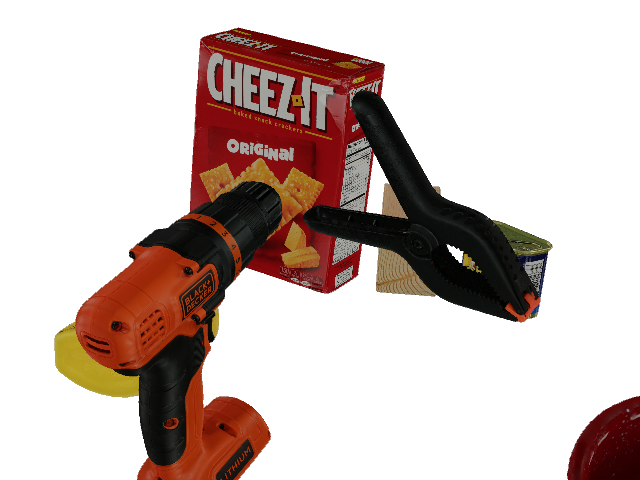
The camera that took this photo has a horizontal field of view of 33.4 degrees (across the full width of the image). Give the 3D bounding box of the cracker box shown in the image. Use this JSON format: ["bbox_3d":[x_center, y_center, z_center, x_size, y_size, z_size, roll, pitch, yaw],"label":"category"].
[{"bbox_3d":[-0.038,-0.074,0.999,0.164,0.214,0.072,19,27,26],"label":"cracker box"}]

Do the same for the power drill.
[{"bbox_3d":[-0.077,0.071,0.698,0.057,0.188,0.184,14,36,29],"label":"power drill"}]

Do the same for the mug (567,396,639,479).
[{"bbox_3d":[0.139,0.114,0.363,0.117,0.081,0.093,5,37,8],"label":"mug"}]

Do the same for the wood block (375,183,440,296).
[{"bbox_3d":[0.134,-0.005,1.607,0.091,0.090,0.206,4,25,3],"label":"wood block"}]

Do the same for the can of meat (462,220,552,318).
[{"bbox_3d":[0.203,0.033,1.188,0.057,0.084,0.102,-10,24,-36],"label":"can of meat"}]

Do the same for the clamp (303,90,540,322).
[{"bbox_3d":[0.083,-0.015,0.834,0.210,0.165,0.036,34,53,16],"label":"clamp"}]

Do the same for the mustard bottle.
[{"bbox_3d":[-0.145,0.075,0.950,0.096,0.058,0.191,9,19,20],"label":"mustard bottle"}]
